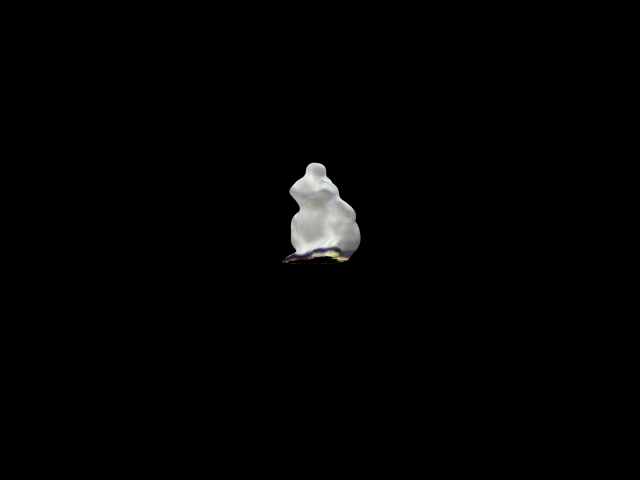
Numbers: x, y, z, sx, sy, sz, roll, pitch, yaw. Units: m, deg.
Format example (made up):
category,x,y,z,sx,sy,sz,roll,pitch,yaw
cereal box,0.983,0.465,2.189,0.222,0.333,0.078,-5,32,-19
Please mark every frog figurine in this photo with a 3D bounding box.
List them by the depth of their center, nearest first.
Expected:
category,x,y,z,sx,sy,sz,roll,pitch,yaw
frog figurine,0.003,-0.043,0.850,0.122,0.161,0.136,6,-14,-26
